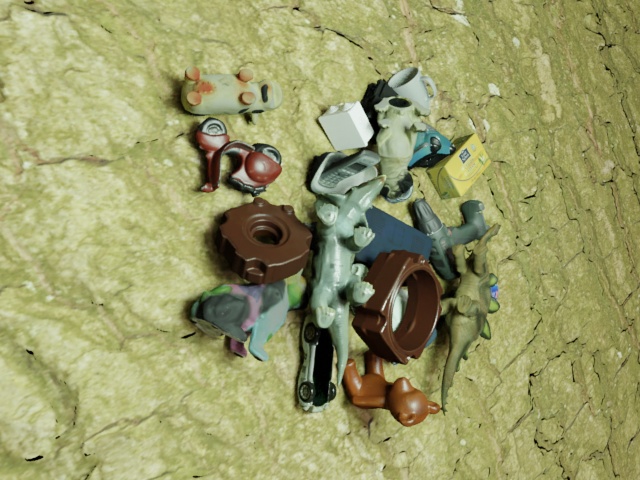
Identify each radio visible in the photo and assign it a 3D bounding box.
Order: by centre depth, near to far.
[{"bbox_3d":[0.146,0.016,1.218,0.229,0.073,0.131,25,72,-30],"label":"radio"}]

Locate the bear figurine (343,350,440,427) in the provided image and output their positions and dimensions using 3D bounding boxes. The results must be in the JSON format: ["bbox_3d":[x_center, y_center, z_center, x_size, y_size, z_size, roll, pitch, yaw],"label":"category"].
[{"bbox_3d":[0.141,0.305,1.105,0.120,0.196,0.131,-11,91,-33],"label":"bear figurine"}]

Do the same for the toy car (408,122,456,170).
[{"bbox_3d":[0.252,-0.236,1.307,0.161,0.109,0.103,-12,74,-45],"label":"toy car"}]

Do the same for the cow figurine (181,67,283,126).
[{"bbox_3d":[-0.162,-0.265,1.004,0.195,0.127,0.085,-7,88,-23],"label":"cow figurine"}]

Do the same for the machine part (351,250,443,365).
[{"bbox_3d":[0.166,0.138,1.111,0.201,0.087,0.201,52,60,-37],"label":"machine part"}]

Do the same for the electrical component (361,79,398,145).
[{"bbox_3d":[0.147,-0.289,1.260,0.115,0.058,0.134,32,67,-28],"label":"electrical component"}]

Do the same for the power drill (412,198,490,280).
[{"bbox_3d":[0.337,-0.031,1.359,0.207,0.086,0.231,-31,105,-38],"label":"power drill"}]

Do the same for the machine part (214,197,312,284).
[{"bbox_3d":[-0.102,-0.002,0.990,0.179,0.056,0.179,10,45,-10],"label":"machine part"}]

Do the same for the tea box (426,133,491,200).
[{"bbox_3d":[0.364,-0.192,1.402,0.169,0.068,0.098,-46,111,-30],"label":"tea box"}]

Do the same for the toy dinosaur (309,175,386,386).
[{"bbox_3d":[0.032,0.058,1.036,0.131,0.192,0.404,10,85,-2],"label":"toy dinosaur"}]

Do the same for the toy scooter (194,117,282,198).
[{"bbox_3d":[-0.160,-0.134,1.006,0.184,0.075,0.135,24,71,-29],"label":"toy scooter"}]

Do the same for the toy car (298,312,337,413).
[{"bbox_3d":[-0.004,0.247,1.093,0.073,0.056,0.201,12,79,-41],"label":"toy car"}]

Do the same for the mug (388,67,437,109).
[{"bbox_3d":[0.235,-0.356,1.307,0.107,0.110,0.081,52,49,-36],"label":"mug"}]

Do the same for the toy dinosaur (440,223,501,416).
[{"bbox_3d":[0.348,0.174,1.272,0.198,0.105,0.471,38,72,-42],"label":"toy dinosaur"}]

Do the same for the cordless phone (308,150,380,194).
[{"bbox_3d":[0.078,-0.144,1.115,0.146,0.184,0.088,14,72,-34],"label":"cordless phone"}]

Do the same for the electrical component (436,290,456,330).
[{"bbox_3d":[0.317,0.169,1.343,0.102,0.045,0.078,-28,100,-35],"label":"electrical component"}]

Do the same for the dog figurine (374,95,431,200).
[{"bbox_3d":[0.168,-0.207,1.204,0.172,0.121,0.190,-67,167,-45],"label":"dog figurine"}]

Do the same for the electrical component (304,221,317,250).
[{"bbox_3d":[-0.002,-0.003,1.140,0.094,0.021,0.063,20,74,-34],"label":"electrical component"}]

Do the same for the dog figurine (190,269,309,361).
[{"bbox_3d":[-0.113,0.103,0.999,0.191,0.108,0.219,43,58,-22],"label":"dog figurine"}]

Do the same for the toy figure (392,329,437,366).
[{"bbox_3d":[0.209,0.241,1.246,0.154,0.058,0.064,-21,123,-39],"label":"toy figure"}]
